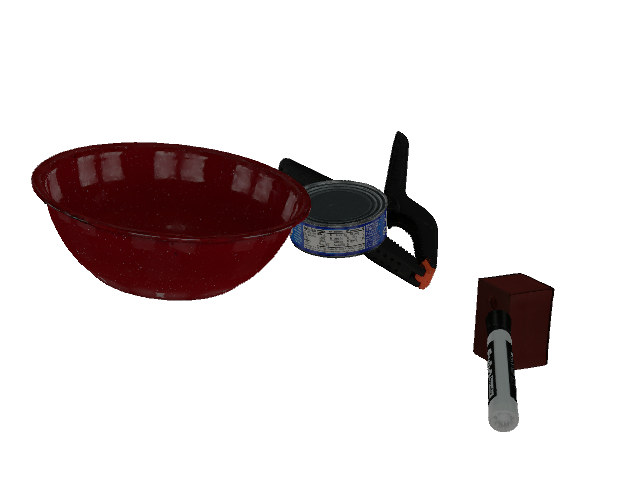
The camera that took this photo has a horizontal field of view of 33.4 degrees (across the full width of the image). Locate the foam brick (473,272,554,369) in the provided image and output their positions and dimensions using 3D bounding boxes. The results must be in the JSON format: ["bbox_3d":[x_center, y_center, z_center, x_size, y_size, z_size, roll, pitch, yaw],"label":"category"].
[{"bbox_3d":[0.180,0.076,0.998,0.051,0.078,0.053,-7,18,-26],"label":"foam brick"}]

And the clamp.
[{"bbox_3d":[0.056,-0.033,1.163,0.164,0.210,0.036,-10,-37,-20],"label":"clamp"}]

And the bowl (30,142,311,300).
[{"bbox_3d":[-0.088,-0.008,0.629,0.162,0.055,0.162,7,21,-3],"label":"bowl"}]

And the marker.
[{"bbox_3d":[0.122,0.084,0.723,0.020,0.020,0.121,0,29,8],"label":"marker"}]

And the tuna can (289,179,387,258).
[{"bbox_3d":[0.015,-0.019,0.912,0.086,0.034,0.086,-2,28,1],"label":"tuna can"}]
